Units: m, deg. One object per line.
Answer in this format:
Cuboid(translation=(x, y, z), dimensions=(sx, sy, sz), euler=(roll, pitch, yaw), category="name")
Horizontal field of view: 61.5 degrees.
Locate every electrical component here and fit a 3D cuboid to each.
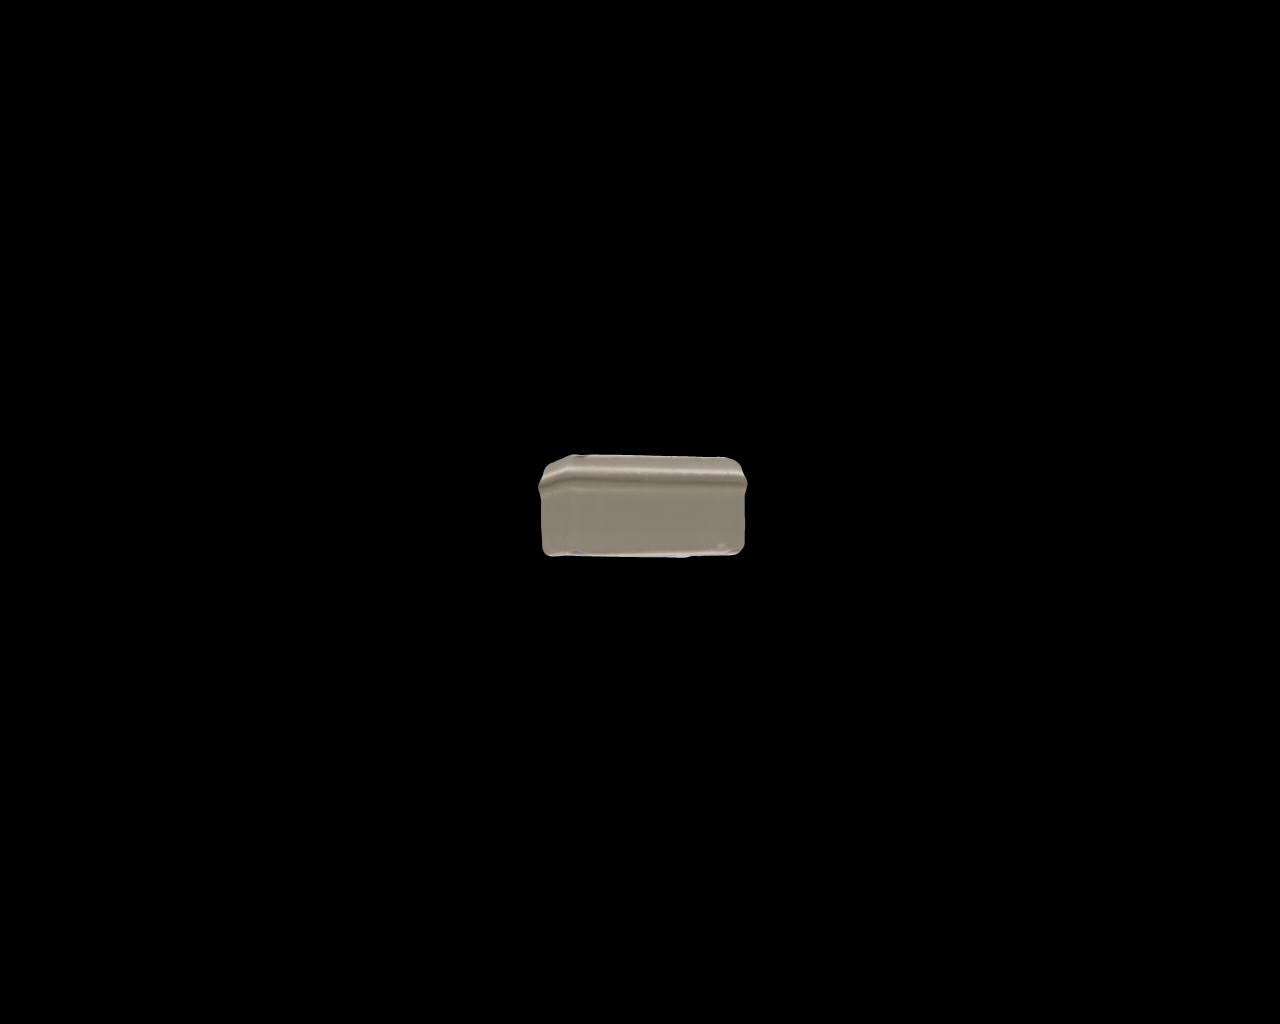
Cuboid(translation=(0.001, -0.003, 0.650), dimensions=(0.113, 0.057, 0.078), euler=(1, -3, -20), category="electrical component")
